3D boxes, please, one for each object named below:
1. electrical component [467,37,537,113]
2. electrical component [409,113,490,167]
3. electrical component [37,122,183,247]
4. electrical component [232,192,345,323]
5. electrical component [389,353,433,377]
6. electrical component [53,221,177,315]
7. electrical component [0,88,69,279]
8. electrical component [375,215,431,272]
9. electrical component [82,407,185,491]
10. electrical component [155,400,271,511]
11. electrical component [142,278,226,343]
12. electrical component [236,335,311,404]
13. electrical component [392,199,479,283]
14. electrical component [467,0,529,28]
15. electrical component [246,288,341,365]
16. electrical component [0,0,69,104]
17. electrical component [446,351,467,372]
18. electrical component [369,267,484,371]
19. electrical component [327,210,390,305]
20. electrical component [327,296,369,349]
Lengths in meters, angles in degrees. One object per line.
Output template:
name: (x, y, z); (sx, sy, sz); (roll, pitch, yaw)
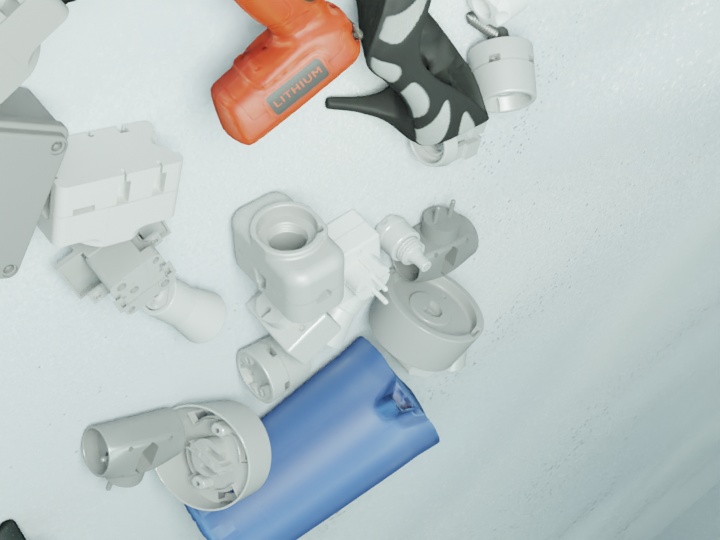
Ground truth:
electrical component: (0.120, -0.162, 0.899); (0.055, 0.047, 0.055); (-6, 167, -1)
electrical component: (0.075, -0.117, 0.926); (0.055, 0.048, 0.066); (-29, 147, -39)
electrical component: (-0.168, -0.054, 0.701); (0.089, 0.050, 0.055); (-19, 141, -37)
electrical component: (-0.056, -0.013, 0.841); (0.054, 0.095, 0.059); (-30, 147, -24)
electrical component: (0.077, 0.066, 1.139); (0.089, 0.056, 0.050); (-53, 149, 13)
electrical component: (-0.165, -0.007, 0.749); (0.081, 0.064, 0.042); (-39, 150, -11)
electrical component: (-0.238, -0.050, 0.614); (0.109, 0.056, 0.108); (-3, 130, -49)
electrical component: (0.042, -0.021, 0.984); (0.035, 0.061, 0.035); (-30, 147, -22)
electrical component: (-0.200, 0.161, 0.930); (0.077, 0.043, 0.079); (-9, 134, -45)
electrical component: (-0.132, 0.165, 0.971); (0.064, 0.099, 0.099); (-8, 134, -54)
electrical component: (-0.141, 0.028, 0.844); (0.044, 0.044, 0.065); (-48, 145, 5)
electrical component: (-0.078, 0.086, 0.979); (0.047, 0.055, 0.055); (-30, 147, -31)
electrical component: (0.075, -0.034, 1.028); (0.077, 0.043, 0.079); (-24, 144, -31)
electrical component: (0.119, -0.224, 0.850); (0.062, 0.043, 0.043); (-38, 149, -15)
electrical component: (-0.064, 0.034, 0.918); (0.047, 0.066, 0.076); (-44, 150, -1)
electrical component: (-0.170, -0.162, 0.511); (0.186, 0.105, 0.060); (-44, 150, -2)
electrical component: (0.105, 0.076, 1.201); (0.044, 0.044, 0.065); (-18, 135, -38)
electrical component: (0.060, 0.051, 1.056); (0.108, 0.108, 0.060); (-9, 140, -45)
electrical component: (0.000, 0.000, 0.945); (0.047, 0.077, 0.065); (-32, 148, -21)
electrical component: (-0.019, 0.035, 1.001); (0.065, 0.044, 0.044); (-56, 148, 9)
